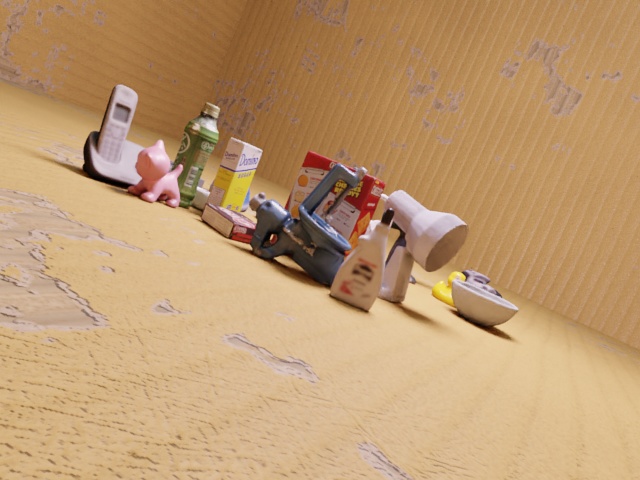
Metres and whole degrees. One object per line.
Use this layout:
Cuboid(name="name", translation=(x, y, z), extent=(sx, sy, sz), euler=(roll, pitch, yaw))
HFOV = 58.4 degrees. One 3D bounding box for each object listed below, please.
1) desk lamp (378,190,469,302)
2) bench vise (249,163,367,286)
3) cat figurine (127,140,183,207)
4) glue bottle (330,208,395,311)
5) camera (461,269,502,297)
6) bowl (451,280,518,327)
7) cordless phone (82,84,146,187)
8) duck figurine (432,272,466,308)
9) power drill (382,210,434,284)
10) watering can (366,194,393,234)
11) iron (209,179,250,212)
Cuboid(name="desk lamp", translation=(0.171, 0.018, 1.163), extent=(0.202, 0.213, 0.118), euler=(28, 8, 34))
Cuboid(name="bench vise", translation=(-0.018, -0.050, 1.018), extent=(0.208, 0.220, 0.121), euler=(22, 6, -11))
Cuboid(name="cat figurine", translation=(-0.313, -0.133, 1.114), extent=(0.067, 0.118, 0.128), euler=(26, 7, 25))
Cuboid(name="glue bottle", translation=(0.083, 0.027, 0.953), extent=(0.078, 0.173, 0.037), euler=(23, 6, -3))
Cuboid(name="camera", translation=(0.441, 0.149, 1.565), extent=(0.137, 0.101, 0.143), euler=(21, 7, -19))
Cuboid(name="bowl", translation=(0.380, 0.160, 1.365), extent=(0.167, 0.075, 0.167), euler=(23, 6, -2))
Cuboid(name="cordless phone", translation=(-0.377, -0.200, 1.136), extent=(0.093, 0.185, 0.148), euler=(28, 8, 38))
Cuboid(name="duck figurine", translation=(0.347, 0.123, 1.504), extent=(0.078, 0.086, 0.104), euler=(20, 7, -27))
Cuboid(name="power drill", translation=(0.261, 0.009, 1.590), extent=(0.230, 0.208, 0.075), euler=(21, 7, -18))
Cuboid(name="watering can", translation=(0.134, -0.027, 1.492), extent=(0.101, 0.194, 0.172), euler=(20, 7, -27))
Cuboid(name="iron", translation=(-0.228, -0.165, 1.586), extent=(0.119, 0.141, 0.258), euler=(21, 7, -16))
